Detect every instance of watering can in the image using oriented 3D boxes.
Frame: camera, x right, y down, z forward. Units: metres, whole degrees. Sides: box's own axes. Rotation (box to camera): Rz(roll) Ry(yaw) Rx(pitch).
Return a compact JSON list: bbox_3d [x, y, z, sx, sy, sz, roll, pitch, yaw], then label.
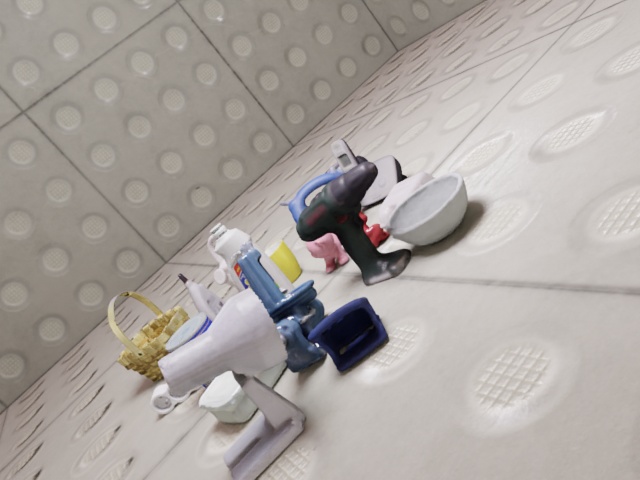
[{"bbox_3d":[-0.218,0.060,1.503,0.101,0.194,0.173,-37,16,10],"label":"watering can"}]

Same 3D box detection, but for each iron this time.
[{"bbox_3d":[0.022,-0.119,1.546,0.258,0.141,0.118,-39,16,3],"label":"iron"}]

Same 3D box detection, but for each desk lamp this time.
[{"bbox_3d":[-0.115,0.207,0.835,0.203,0.214,0.117,-44,17,-14],"label":"desk lamp"}]

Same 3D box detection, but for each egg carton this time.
[{"bbox_3d":[0.187,-0.077,1.190,0.107,0.069,0.150,-24,22,44],"label":"egg carton"}]

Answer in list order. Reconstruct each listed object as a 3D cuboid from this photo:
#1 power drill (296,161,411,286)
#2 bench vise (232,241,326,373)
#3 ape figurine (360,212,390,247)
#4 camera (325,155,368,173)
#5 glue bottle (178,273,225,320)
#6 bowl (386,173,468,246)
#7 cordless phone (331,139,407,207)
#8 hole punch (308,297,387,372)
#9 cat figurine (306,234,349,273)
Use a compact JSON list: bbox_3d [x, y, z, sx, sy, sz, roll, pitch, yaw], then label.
[{"bbox_3d":[0.069,-0.023,1.053,0.229,0.209,0.076,-25,22,42],"label":"power drill"},{"bbox_3d":[-0.066,0.104,0.994,0.121,0.220,0.207,-39,16,2],"label":"bench vise"},{"bbox_3d":[0.093,-0.026,1.224,0.076,0.092,0.077,-40,16,1],"label":"ape figurine"},{"bbox_3d":[0.089,-0.195,1.674,0.137,0.101,0.142,-46,17,-21],"label":"camera"},{"bbox_3d":[-0.310,0.151,1.505,0.037,0.173,0.078,-31,18,28],"label":"glue bottle"},{"bbox_3d":[0.206,-0.043,1.043,0.167,0.075,0.167,-36,16,13],"label":"bowl"},{"bbox_3d":[0.115,-0.184,1.430,0.147,0.185,0.094,-25,22,42],"label":"cordless phone"},{"bbox_3d":[0.038,0.137,0.907,0.108,0.091,0.101,-38,16,6],"label":"hole punch"},{"bbox_3d":[0.012,0.005,1.276,0.067,0.118,0.128,-32,18,26],"label":"cat figurine"}]
